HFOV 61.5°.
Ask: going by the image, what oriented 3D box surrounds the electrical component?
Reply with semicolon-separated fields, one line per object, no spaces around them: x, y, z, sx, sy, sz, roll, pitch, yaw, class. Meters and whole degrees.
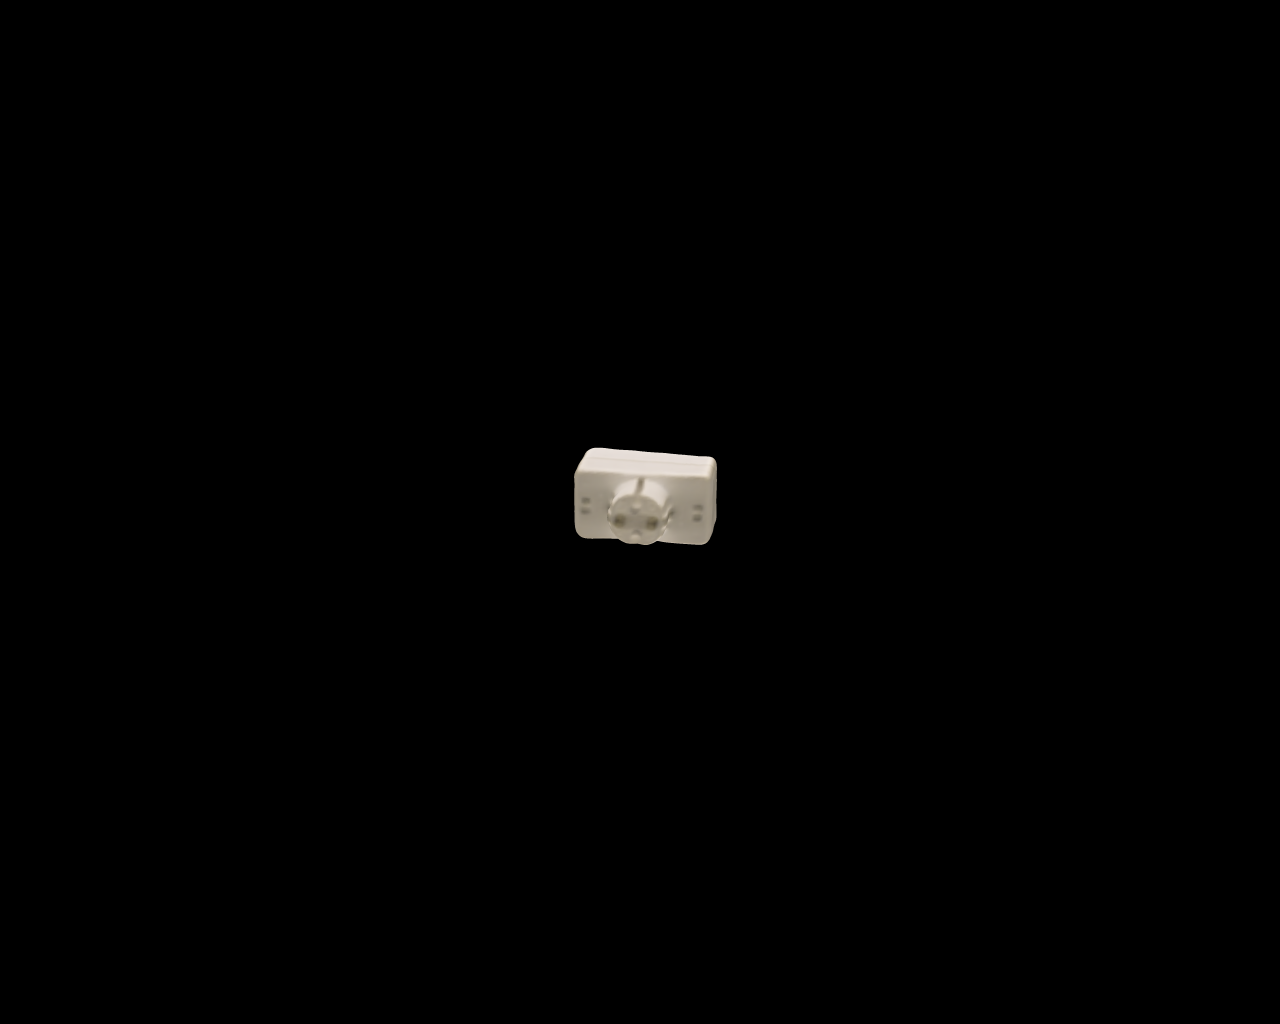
0.001;-0.003;0.650;0.083;0.047;0.076;4;24;9;electrical component
